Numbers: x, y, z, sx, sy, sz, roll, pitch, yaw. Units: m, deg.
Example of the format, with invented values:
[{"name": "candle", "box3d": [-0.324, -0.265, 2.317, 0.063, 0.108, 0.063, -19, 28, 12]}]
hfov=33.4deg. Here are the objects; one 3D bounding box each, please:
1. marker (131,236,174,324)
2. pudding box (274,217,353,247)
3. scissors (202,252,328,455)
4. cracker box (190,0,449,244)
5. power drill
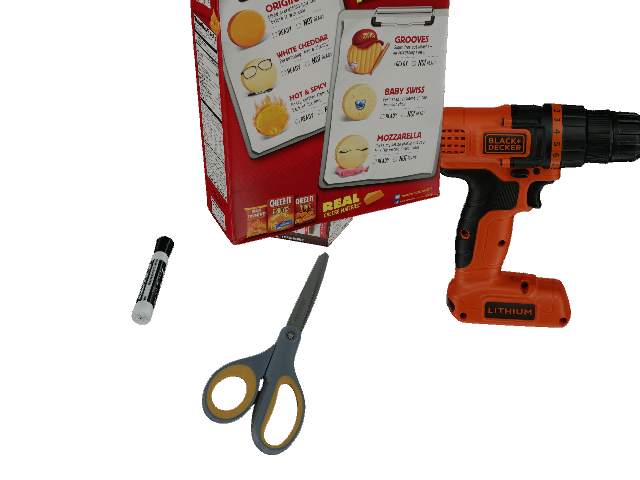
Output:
[{"name": "marker", "box3d": [-0.167, 0.037, 1.071, 0.020, 0.020, 0.121, 0, 39, 7]}, {"name": "pudding box", "box3d": [-0.015, -0.032, 1.281, 0.090, 0.039, 0.113, 9, 23, 14]}, {"name": "scissors", "box3d": [-0.047, 0.088, 0.927, 0.096, 0.201, 0.016, 10, -33, -8]}, {"name": "cracker box", "box3d": [0.000, -0.118, 0.720, 0.164, 0.214, 0.072, -14, 33, -20]}, {"name": "power drill", "box3d": [0.176, -0.022, 0.889, 0.184, 0.188, 0.057, 3, 20, 9]}]
